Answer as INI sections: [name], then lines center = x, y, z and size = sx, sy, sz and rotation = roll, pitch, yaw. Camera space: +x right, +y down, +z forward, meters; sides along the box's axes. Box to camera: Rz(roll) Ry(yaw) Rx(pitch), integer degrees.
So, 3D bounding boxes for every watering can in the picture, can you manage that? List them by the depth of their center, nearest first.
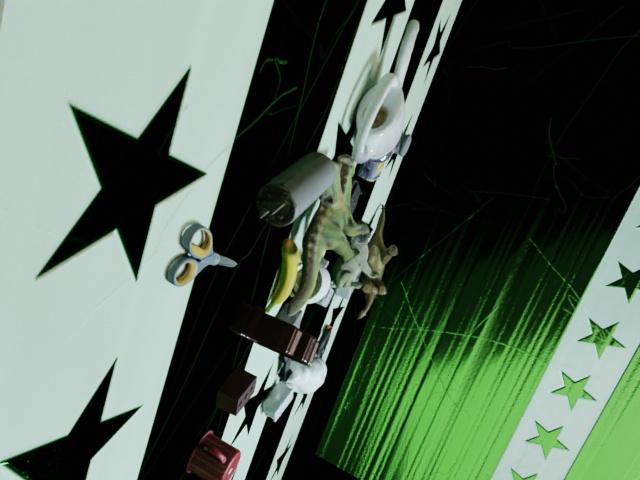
[watering can]
center = 0.161, -0.322, 1.215
size = 0.104, 0.351, 0.221
rotation = 23, -11, 13

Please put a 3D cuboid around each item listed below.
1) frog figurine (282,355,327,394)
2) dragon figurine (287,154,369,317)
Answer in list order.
[frog figurine]
center = -0.049, 0.418, 1.583
size = 0.137, 0.123, 0.159
rotation = -27, -6, 5
[dragon figurine]
center = 0.003, -0.055, 1.084
size = 0.122, 0.238, 0.419
rotation = 0, 31, 24
